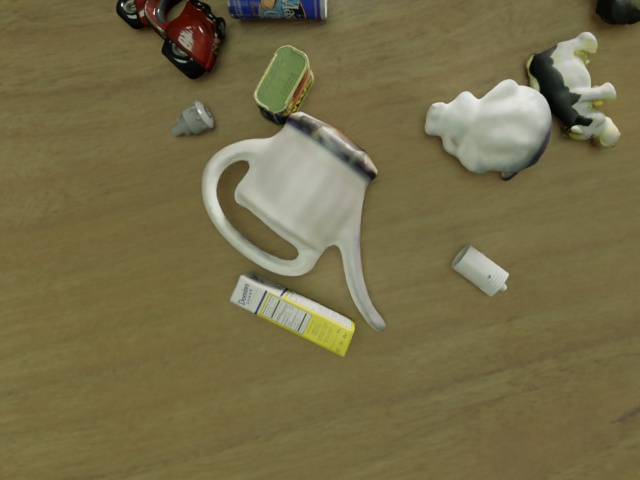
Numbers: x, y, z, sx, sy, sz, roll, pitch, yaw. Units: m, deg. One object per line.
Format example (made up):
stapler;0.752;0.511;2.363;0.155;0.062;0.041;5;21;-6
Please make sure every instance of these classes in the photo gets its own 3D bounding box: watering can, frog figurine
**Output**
watering can;0.002;-0.037;0.745;0.346;0.104;0.224;35;90;-7
frog figurine;0.236;-0.164;0.730;0.159;0.125;0.135;23;110;-9
